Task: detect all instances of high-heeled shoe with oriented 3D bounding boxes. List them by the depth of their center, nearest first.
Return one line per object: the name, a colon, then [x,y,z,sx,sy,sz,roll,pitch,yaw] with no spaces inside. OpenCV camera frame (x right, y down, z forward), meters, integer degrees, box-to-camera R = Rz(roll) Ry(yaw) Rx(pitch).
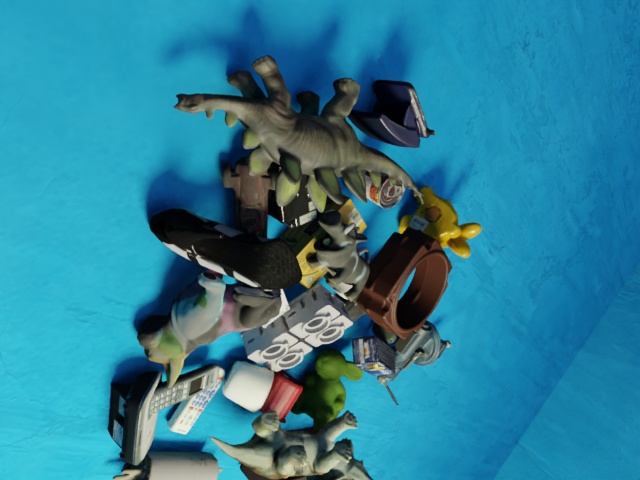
high-heeled shoe: [-0.143,0.020,0.834,0.248,0.145,0.086,37,65,-51]

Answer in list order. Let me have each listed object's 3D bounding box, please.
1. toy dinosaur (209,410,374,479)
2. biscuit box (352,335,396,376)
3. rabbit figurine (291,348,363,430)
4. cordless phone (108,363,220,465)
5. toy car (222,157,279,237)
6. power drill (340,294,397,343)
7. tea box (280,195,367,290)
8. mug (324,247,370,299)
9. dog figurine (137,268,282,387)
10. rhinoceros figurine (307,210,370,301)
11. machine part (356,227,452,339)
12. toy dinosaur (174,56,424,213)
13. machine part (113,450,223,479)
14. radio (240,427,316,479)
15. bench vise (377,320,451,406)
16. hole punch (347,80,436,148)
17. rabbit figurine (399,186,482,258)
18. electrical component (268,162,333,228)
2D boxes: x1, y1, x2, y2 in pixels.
toy dinosaur: [-0.057,0.425,1.067,0.405,0.131,0.192,17,128,-24]
biscuit box: [0.127,0.269,1.235,0.202,0.059,0.063,47,35,-62]
rabbit figurine: [0.026,0.313,1.192,0.159,0.121,0.170,-17,129,-45]
cordless phone: [-0.262,0.286,0.931,0.184,0.089,0.146,-11,122,-44]
toy car: [-0.110,-0.036,0.861,0.089,0.053,0.201,3,119,-3]
power drill: [0.118,0.157,1.223,0.232,0.086,0.207,-50,131,-10]
tea box: [-0.002,-0.003,1.003,0.169,0.068,0.098,-46,138,-10]
mug: [0.059,0.066,1.105,0.109,0.081,0.107,-45,148,-19]
dog figurine: [-0.183,0.139,0.872,0.191,0.109,0.219,21,111,-25]
rhinoceros figurine: [0.041,0.026,0.954,0.112,0.073,0.190,-44,139,-12]
machine part: [0.182,0.093,1.121,0.201,0.087,0.200,-55,141,-10]
toy dinosaur: [0.002,-0.145,0.827,0.471,0.105,0.198,4,80,-37]
machine part: [-0.277,0.439,1.015,0.243,0.079,0.079,28,94,-48]
radio: [-0.056,0.513,1.233,0.229,0.131,0.073,6,112,-45]
bench vise: [0.252,0.295,1.404,0.240,0.129,0.223,5,114,-41]
hole punch: [0.120,-0.208,0.948,0.092,0.142,0.115,-44,124,-17]
rabbit figurine: [0.278,-0.031,1.213,0.122,0.163,0.173,-65,158,-8]
electrical component: [-0.038,-0.088,0.923,0.115,0.058,0.134,-22,129,-30]
